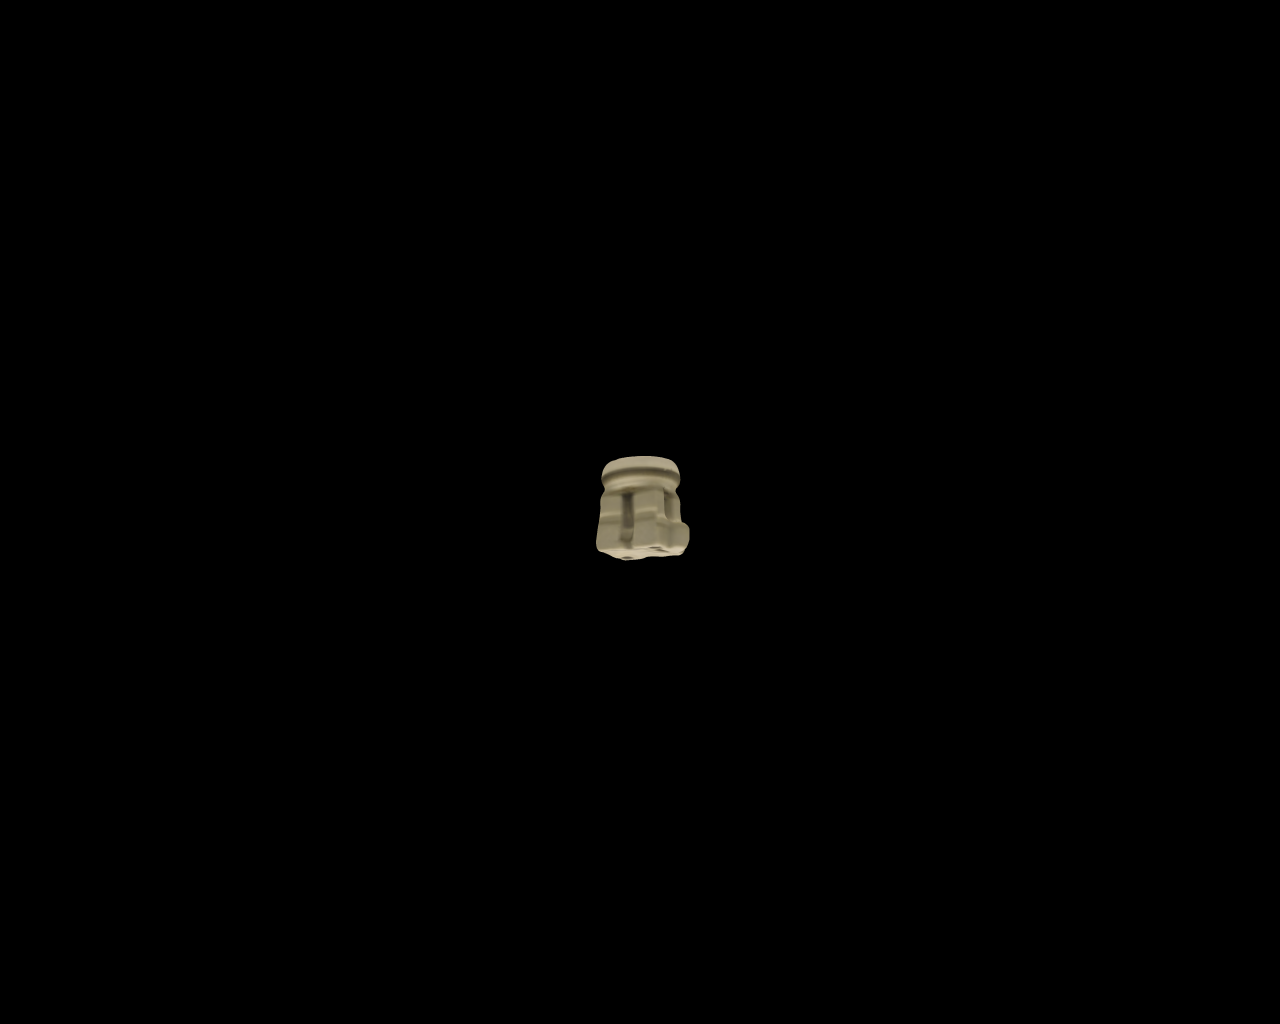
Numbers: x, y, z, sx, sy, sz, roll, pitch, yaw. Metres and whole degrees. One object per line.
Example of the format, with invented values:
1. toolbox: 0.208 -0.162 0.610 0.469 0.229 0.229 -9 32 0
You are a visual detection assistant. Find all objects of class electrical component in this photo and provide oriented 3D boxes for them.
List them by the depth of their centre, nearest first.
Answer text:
1. electrical component: 0.001 -0.003 0.650 0.066 0.055 0.048 -7 -15 26
